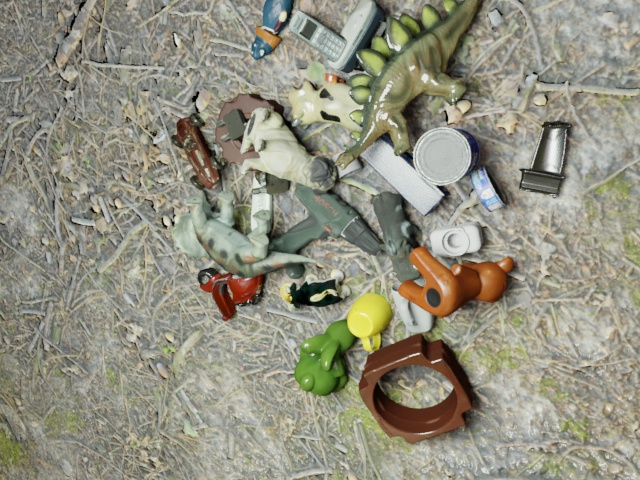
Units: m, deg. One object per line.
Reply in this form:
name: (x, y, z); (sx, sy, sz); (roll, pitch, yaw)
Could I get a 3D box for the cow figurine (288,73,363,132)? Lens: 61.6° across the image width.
cow figurine: (0.023, -0.276, 1.116); (0.195, 0.085, 0.127); (23, 102, 16)

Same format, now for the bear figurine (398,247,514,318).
bear figurine: (0.270, 0.074, 1.037); (0.132, 0.196, 0.120); (41, 133, 37)

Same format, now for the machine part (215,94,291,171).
machine part: (-0.154, -0.242, 1.209); (0.180, 0.056, 0.179); (4, 100, 23)

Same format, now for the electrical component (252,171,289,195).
electrical component: (-0.098, -0.137, 1.186); (0.045, 0.102, 0.078); (-134, 41, -53)

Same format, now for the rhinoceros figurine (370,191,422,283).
rhinoceros figurine: (0.160, -0.008, 1.091); (0.073, 0.112, 0.190); (-18, 85, 22)

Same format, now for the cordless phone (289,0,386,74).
cordless phone: (0.033, -0.434, 1.080); (0.184, 0.088, 0.146); (39, 112, 16)

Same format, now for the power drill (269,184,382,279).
power drill: (-0.002, -0.004, 1.178); (0.207, 0.086, 0.232); (-44, 80, 27)

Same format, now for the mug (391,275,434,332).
mug: (0.198, 0.141, 1.111); (0.081, 0.109, 0.107); (-12, 108, 23)

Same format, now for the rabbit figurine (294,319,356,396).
rabbit figurine: (0.011, 0.247, 1.195); (0.121, 0.159, 0.170); (33, 96, 24)

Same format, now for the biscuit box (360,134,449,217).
biscuit box: (0.166, -0.141, 1.091); (0.203, 0.059, 0.063); (46, 115, 8)

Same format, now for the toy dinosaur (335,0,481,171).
toy dinosaur: (0.179, -0.318, 0.996); (0.198, 0.105, 0.471); (43, 90, -5)

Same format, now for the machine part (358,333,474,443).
machine part: (0.199, 0.309, 1.124); (0.201, 0.087, 0.201); (-28, 105, 20)

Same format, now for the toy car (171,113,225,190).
toy car: (-0.287, -0.206, 1.246); (0.089, 0.053, 0.202); (-38, 62, 20)

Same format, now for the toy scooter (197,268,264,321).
toy scooter: (-0.208, 0.127, 1.292); (0.184, 0.075, 0.135); (-9, 97, 27)

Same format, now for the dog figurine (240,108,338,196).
dog figurine: (-0.058, -0.188, 1.124); (0.121, 0.190, 0.172); (-37, 46, 54)

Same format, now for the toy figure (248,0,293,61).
toy figure: (-0.104, -0.455, 1.145); (0.058, 0.064, 0.154); (16, 116, -20)

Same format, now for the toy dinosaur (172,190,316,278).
toy dinosaur: (-0.188, 0.012, 1.190); (0.405, 0.131, 0.192); (35, 138, 25)

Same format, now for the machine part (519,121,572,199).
machine part: (0.420, -0.152, 0.994); (0.084, 0.039, 0.138); (19, 108, 24)

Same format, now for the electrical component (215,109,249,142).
electrical component: (-0.184, -0.254, 1.178); (0.094, 0.021, 0.063); (-21, 88, 25)

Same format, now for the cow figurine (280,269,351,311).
cow figurine: (-0.025, 0.121, 1.201); (0.167, 0.098, 0.068); (-12, 102, 24)
